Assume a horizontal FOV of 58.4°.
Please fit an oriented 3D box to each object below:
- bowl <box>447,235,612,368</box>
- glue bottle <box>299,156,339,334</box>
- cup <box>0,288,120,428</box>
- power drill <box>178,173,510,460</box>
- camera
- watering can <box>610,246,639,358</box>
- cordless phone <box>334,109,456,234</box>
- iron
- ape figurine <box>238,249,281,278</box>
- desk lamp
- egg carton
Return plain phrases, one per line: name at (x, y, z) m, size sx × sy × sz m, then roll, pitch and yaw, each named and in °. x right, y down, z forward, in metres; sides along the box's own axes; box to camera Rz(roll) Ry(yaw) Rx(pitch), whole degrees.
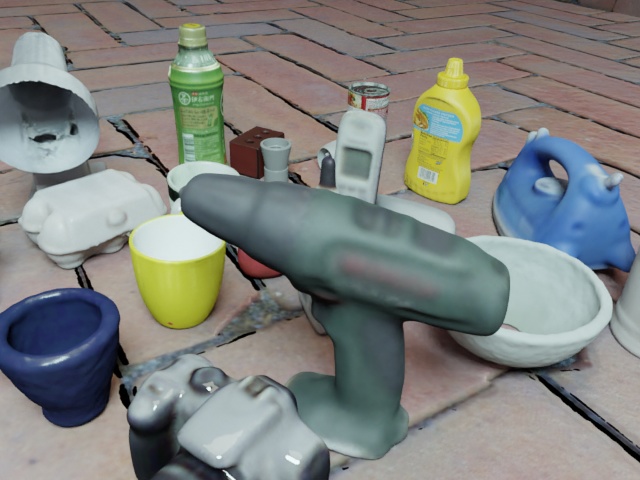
bowl at (0.181, 0.068, 0.548) m, size 0.167 × 0.075 × 0.167 m, roll 2°, pitch 32°, yaw -1°
glue bottle at (0.005, 0.002, 0.547) m, size 0.037 × 0.173 × 0.078 m, roll -7°, pitch 33°, yaw -15°
cup at (-0.212, 0.099, 0.449) m, size 0.118 × 0.095 × 0.091 m, roll 0°, pitch 32°, yaw -5°
power drill at (0.012, 0.059, 0.422) m, size 0.229 × 0.208 × 0.075 m, roll 7°, pitch 32°, yaw 8°
camera at (-0.083, 0.150, 0.371) m, size 0.142 × 0.101 × 0.137 m, roll 21°, pitch 36°, yaw 27°
watering can at (0.350, 0.014, 0.533) m, size 0.100 × 0.194 × 0.173 m, roll 10°, pitch 33°, yaw 11°
cordless phone at (0.072, -0.037, 0.603) m, size 0.147 × 0.185 × 0.094 m, roll 13°, pitch 33°, yaw 16°
iron at (0.285, -0.065, 0.705) m, size 0.119 × 0.141 × 0.258 m, roll -2°, pitch 32°, yaw -8°
ape figurine at (-0.060, -0.009, 0.637) m, size 0.077 × 0.092 × 0.076 m, roll 29°, pitch 40°, yaw 35°
desk lamp at (-0.326, -0.129, 0.695) m, size 0.118 × 0.214 × 0.202 m, roll -9°, pitch 34°, yaw -18°
egg carton at (-0.263, -0.028, 0.673) m, size 0.107 × 0.069 × 0.151 m, roll 28°, pitch 40°, yaw 34°
